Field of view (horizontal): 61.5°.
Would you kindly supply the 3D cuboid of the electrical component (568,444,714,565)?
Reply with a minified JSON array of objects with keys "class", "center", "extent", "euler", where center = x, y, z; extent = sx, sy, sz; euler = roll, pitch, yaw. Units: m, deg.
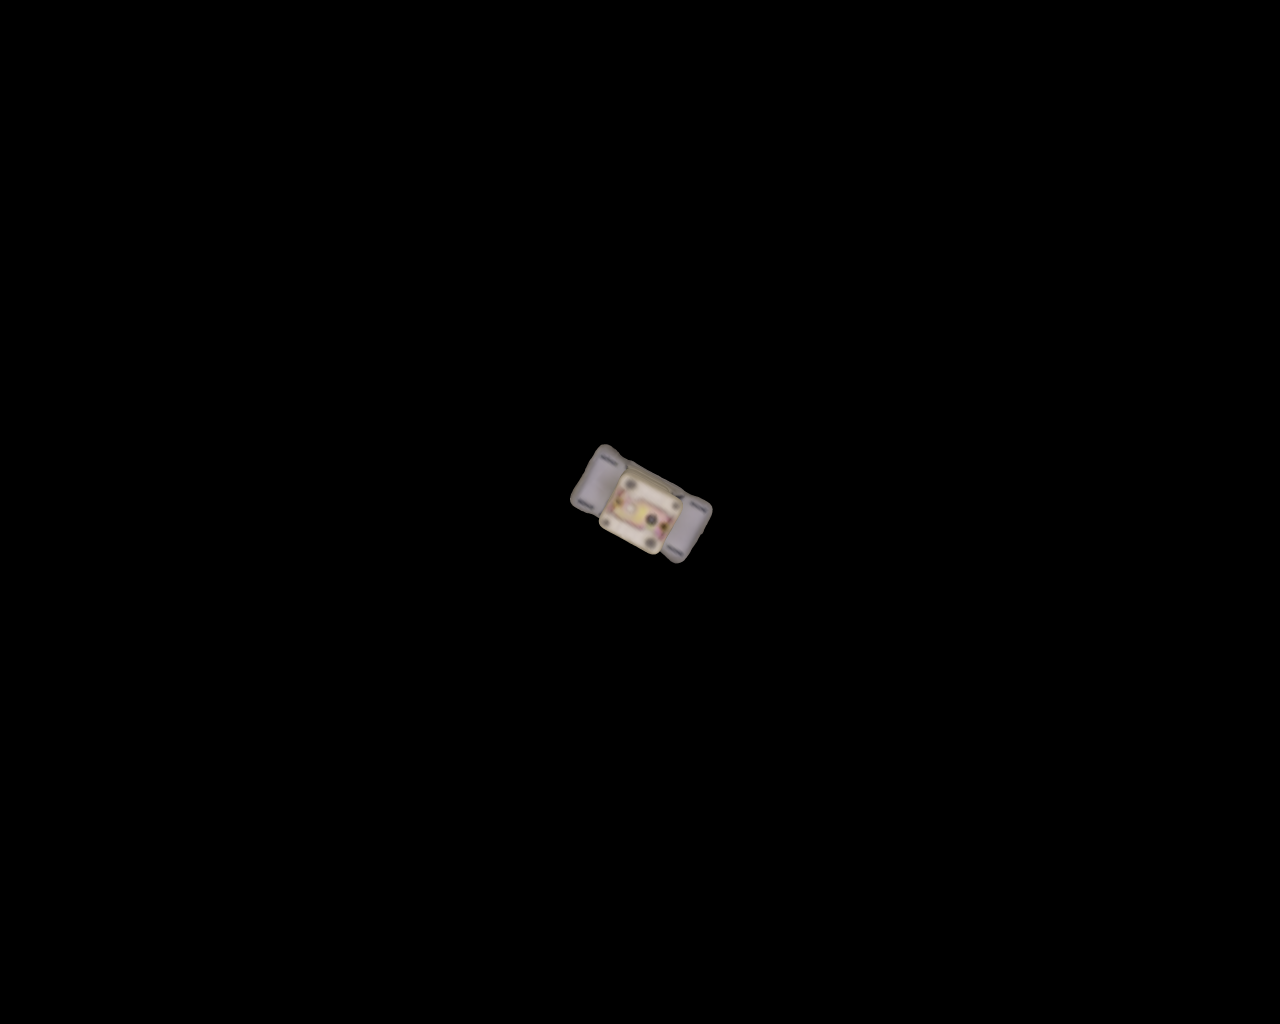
[{"class":"electrical component","center":[0.001,-0.003,0.650],"extent":[0.081,0.042,0.064],"euler":[28,7,-4]}]
